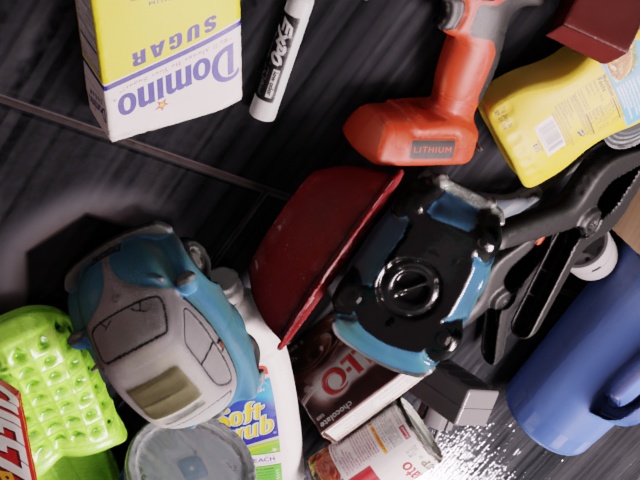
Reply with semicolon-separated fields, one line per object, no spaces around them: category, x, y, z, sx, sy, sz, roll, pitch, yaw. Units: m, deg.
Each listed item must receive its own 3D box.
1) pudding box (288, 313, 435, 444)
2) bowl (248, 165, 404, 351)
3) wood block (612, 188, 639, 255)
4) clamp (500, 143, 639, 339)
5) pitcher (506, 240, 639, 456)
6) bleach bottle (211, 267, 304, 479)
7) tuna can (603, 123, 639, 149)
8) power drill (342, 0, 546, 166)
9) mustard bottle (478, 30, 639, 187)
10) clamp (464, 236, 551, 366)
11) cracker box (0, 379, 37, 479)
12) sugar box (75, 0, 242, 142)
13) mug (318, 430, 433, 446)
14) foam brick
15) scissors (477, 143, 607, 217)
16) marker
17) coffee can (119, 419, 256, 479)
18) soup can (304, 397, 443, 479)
pudding box;0.029;0.107;0.925;0.113;0.090;0.039;-39;142;4
bowl;-0.005;0.001;0.786;0.162;0.055;0.162;-55;176;-6
wood block;0.356;-0.081;0.981;0.090;0.091;0.206;-5;131;-34
clamp;0.223;-0.023;0.944;0.210;0.036;0.164;-48;143;-6
pitcher;0.301;0.116;1.089;0.149;0.145;0.243;-16;147;-52
bleach bottle;-0.072;0.123;0.882;0.102;0.068;0.251;-3;131;4
tuna can;0.268;-0.123;0.918;0.086;0.034;0.086;-20;138;-20
power drill;0.083;-0.141;0.742;0.184;0.057;0.188;-2;130;-35
mustard bottle;0.224;-0.126;0.840;0.192;0.058;0.096;-31;127;7
clamp;0.156;0.052;1.006;0.120;0.039;0.172;-4;125;-40
cracker box;-0.261;0.106;0.614;0.072;0.164;0.213;-42;127;7
sugar box;-0.094;-0.146;0.616;0.093;0.048;0.176;-20;138;-20
mug;0.041;0.185;1.018;0.117;0.082;0.093;12;121;-44
foam brick;0.207;-0.175;0.772;0.078;0.053;0.051;-64;-177;-2
scissors;0.173;-0.045;0.940;0.202;0.016;0.096;-42;141;5
marker;-0.021;-0.133;0.704;0.020;0.020;0.121;-4;131;-34
coffee can;-0.119;0.220;0.865;0.102;0.103;0.140;-9;142;-31
soup can;0.047;0.192;0.930;0.102;0.068;0.068;-35;142;7
